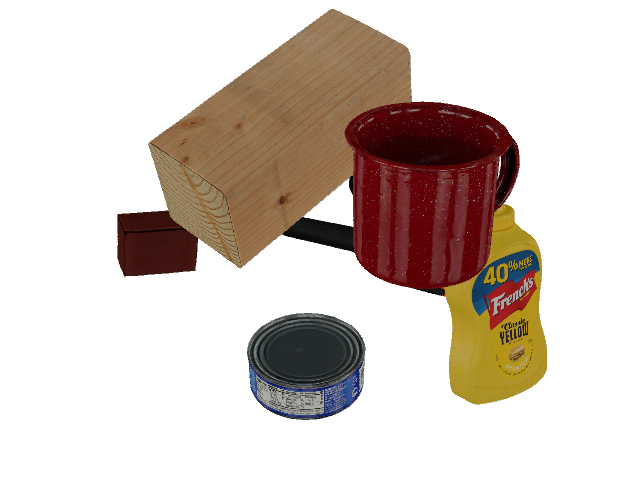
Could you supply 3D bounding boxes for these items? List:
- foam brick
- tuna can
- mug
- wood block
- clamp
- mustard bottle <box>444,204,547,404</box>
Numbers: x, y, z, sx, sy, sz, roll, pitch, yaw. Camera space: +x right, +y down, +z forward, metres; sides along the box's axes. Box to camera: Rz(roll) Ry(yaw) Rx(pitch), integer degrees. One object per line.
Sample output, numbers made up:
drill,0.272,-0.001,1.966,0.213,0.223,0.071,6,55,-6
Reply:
foam brick,-0.172,0.002,1.123,0.078,0.051,0.053,-4,23,-18
tuna can,-0.010,0.092,0.780,0.086,0.034,0.086,-1,32,0
mug,0.070,-0.029,0.625,0.117,0.081,0.093,-20,35,-31
wood block,-0.026,-0.087,0.868,0.090,0.091,0.205,34,61,30
clamp,0.061,0.002,1.245,0.210,0.036,0.164,38,43,26
mustard bottle,0.155,0.044,0.951,0.096,0.191,0.058,-17,22,-27
